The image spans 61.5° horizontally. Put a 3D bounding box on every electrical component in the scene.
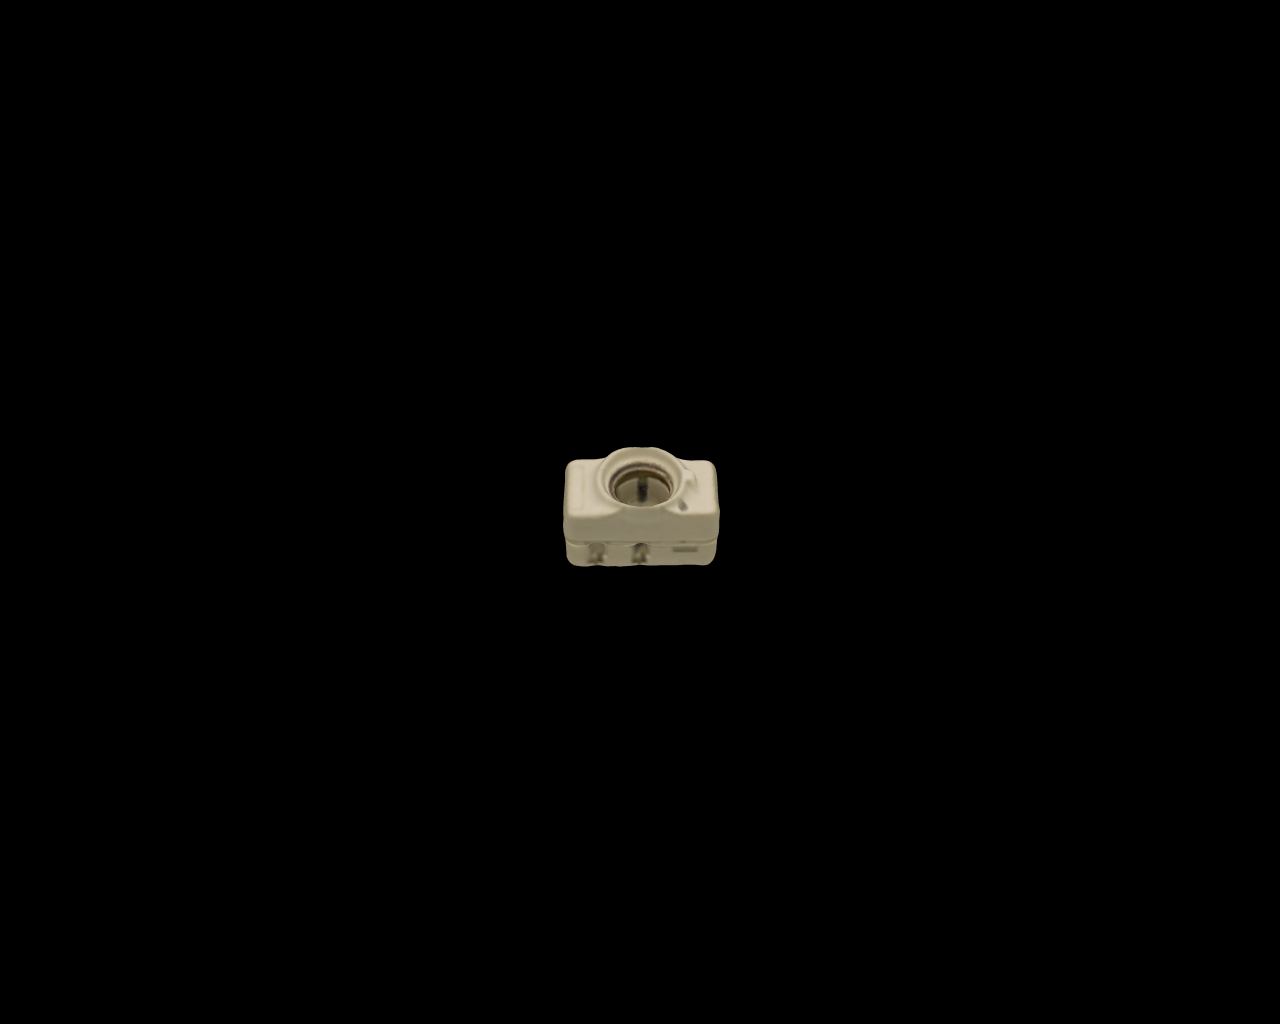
[{"bbox_3d":[0.001,-0.003,0.650,0.089,0.050,0.055,0,-43,0],"label":"electrical component"}]
